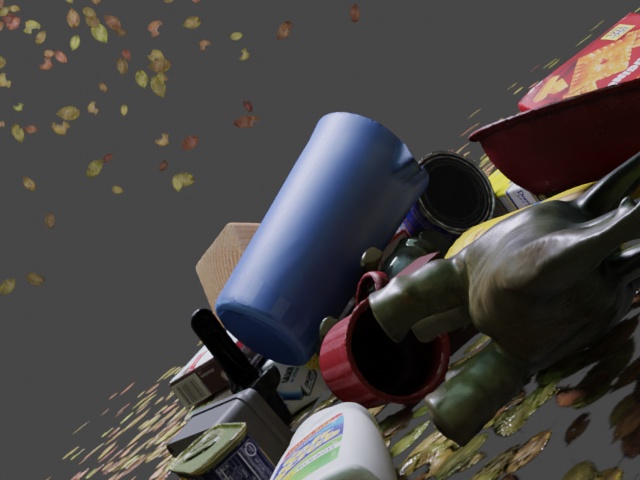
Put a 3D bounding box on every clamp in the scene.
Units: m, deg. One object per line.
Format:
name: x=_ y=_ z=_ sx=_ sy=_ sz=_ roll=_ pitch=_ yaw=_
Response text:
clamp: x=-0.060 y=0.146 z=1.039 sx=0.039 sy=0.171 sz=0.120 roll=-38 pitch=42 yaw=-13

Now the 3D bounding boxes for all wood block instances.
wood block: x=-0.029 y=0.040 z=1.265 sx=0.205 sy=0.090 sz=0.091 roll=0 pitch=-36 yaw=-39

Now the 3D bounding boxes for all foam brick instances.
foam brick: x=0.100 y=0.057 z=0.937 sx=0.053 sy=0.078 sz=0.051 roll=-39 pitch=4 yaw=-16

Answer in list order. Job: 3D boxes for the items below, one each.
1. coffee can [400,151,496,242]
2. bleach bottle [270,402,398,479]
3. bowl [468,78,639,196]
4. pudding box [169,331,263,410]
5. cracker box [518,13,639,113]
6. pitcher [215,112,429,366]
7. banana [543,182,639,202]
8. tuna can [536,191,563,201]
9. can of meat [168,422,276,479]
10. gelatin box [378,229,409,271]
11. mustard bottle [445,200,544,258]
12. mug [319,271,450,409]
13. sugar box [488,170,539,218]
coffee can: x=0.122 y=-0.025 z=1.220 sx=0.102 sy=0.103 sz=0.140 roll=-41 pitch=-4 yaw=-32
bleach bottle: x=0.002 y=0.169 z=0.743 sx=0.102 sy=0.068 sz=0.251 roll=-38 pitch=3 yaw=1
bowl: x=0.188 y=-0.068 z=0.741 sx=0.162 sy=0.055 sz=0.162 roll=-15 pitch=-1 yaw=-1
pudding box: x=-0.100 y=0.127 z=1.157 sx=0.114 sy=0.039 sz=0.089 roll=-31 pitch=9 yaw=35
cracker box: x=0.311 y=-0.147 z=1.063 sx=0.164 sy=0.072 sz=0.214 roll=-38 pitch=19 yaw=1
pitcher: x=-0.007 y=0.001 z=1.080 sx=0.242 sy=0.145 sz=0.149 roll=-58 pitch=-13 yaw=-23
banana: x=0.198 y=-0.012 z=0.816 sx=0.198 sy=0.069 sz=0.037 roll=-19 pitch=48 yaw=35
tuna can: x=0.229 y=-0.053 z=0.962 sx=0.033 sy=0.086 sz=0.086 roll=-42 pitch=6 yaw=-21
can of meat: x=-0.065 y=0.194 z=0.839 sx=0.057 sy=0.084 sz=0.102 roll=-41 pitch=6 yaw=-23
gelatin box: x=0.048 y=0.022 z=1.166 sx=0.089 sy=0.030 sz=0.073 roll=-39 pitch=22 yaw=-31
mustard bottle: x=0.184 y=0.003 z=0.936 sx=0.096 sy=0.058 sz=0.192 roll=-43 pitch=7 yaw=-26
mug: x=0.048 y=0.085 z=0.895 sx=0.093 sy=0.117 sz=0.082 roll=-3 pitch=-15 yaw=-22
sugar box: x=0.229 y=-0.058 z=1.221 sx=0.093 sy=0.048 sz=0.176 roll=-40 pitch=5 yaw=-22
